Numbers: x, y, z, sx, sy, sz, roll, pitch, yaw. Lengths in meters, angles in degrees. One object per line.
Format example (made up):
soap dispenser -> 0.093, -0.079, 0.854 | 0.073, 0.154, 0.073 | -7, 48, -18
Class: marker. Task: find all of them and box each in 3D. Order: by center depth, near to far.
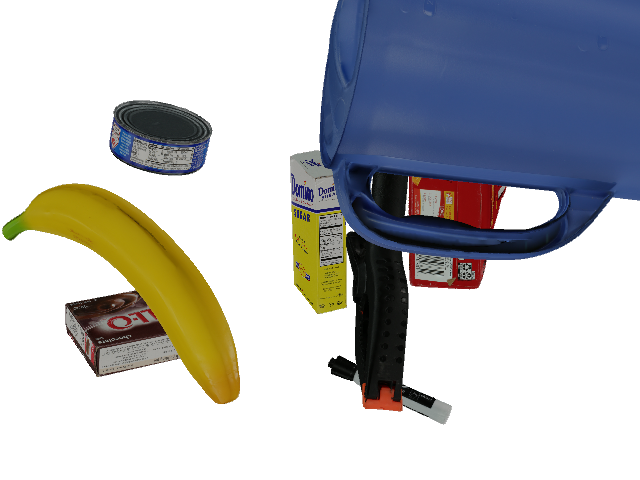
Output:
marker -> 0.062, 0.136, 0.984 | 0.121, 0.020, 0.020 | 23, 7, 17

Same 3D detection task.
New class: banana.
banana -> -0.115, 0.019, 0.662 | 0.198, 0.070, 0.037 | 36, 32, 20

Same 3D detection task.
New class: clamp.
clamp -> 0.045, 0.023, 0.790 | 0.036, 0.210, 0.165 | 5, -42, -6

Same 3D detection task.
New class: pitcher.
pitcher -> 0.123, -0.077, 0.599 | 0.242, 0.149, 0.145 | 9, 35, -8

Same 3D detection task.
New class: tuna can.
tuna can -> -0.139, -0.089, 0.925 | 0.086, 0.034, 0.086 | 13, 26, -6

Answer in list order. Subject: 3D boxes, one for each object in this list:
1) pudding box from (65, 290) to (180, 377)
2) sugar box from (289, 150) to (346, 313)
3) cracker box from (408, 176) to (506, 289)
pudding box -> -0.180, 0.086, 1.037 | 0.113, 0.039, 0.090 | -12, 29, -28
sugar box -> -0.003, -0.011, 1.286 | 0.048, 0.176, 0.093 | -12, 25, -17
cracker box -> 0.134, -0.075, 1.000 | 0.072, 0.164, 0.213 | 4, 27, 14
